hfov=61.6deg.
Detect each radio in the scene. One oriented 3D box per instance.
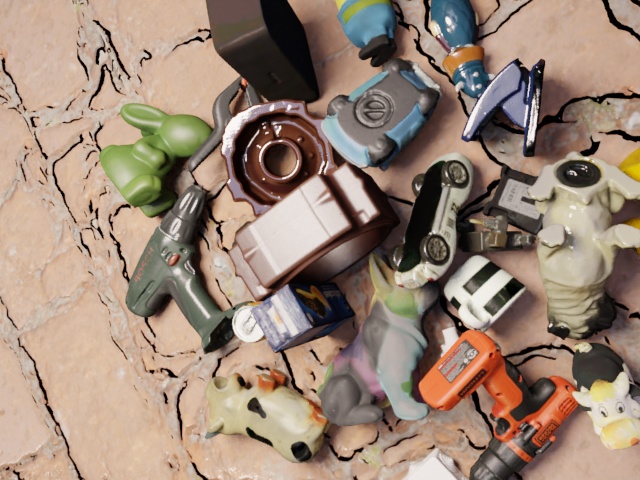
[{"bbox_3d":[-0.073,-0.276,0.728,0.073,0.229,0.131,-15,81,13],"label":"radio"}]

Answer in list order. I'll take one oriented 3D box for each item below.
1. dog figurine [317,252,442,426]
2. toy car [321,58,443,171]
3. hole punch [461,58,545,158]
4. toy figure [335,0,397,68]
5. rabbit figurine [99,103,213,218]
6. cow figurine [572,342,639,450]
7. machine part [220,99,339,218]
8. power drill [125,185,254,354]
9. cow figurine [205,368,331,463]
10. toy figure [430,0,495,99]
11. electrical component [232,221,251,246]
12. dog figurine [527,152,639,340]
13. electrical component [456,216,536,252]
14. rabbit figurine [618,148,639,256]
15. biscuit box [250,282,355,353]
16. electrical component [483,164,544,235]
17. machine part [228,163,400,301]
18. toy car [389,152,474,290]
[{"bbox_3d":[0.077,0.129,0.735,0.192,0.108,0.219,-12,81,20],"label":"dog figurine"},{"bbox_3d":[0.085,-0.164,0.738,0.161,0.103,0.109,-42,76,-3],"label":"toy car"},{"bbox_3d":[0.235,-0.168,0.680,0.092,0.142,0.115,11,104,22],"label":"hole punch"},{"bbox_3d":[0.063,-0.341,0.763,0.089,0.082,0.180,-21,77,6],"label":"toy figure"},{"bbox_3d":[-0.253,-0.141,0.861,0.170,0.121,0.159,-38,71,-5],"label":"rabbit figurine"},{"bbox_3d":[0.330,0.170,0.616,0.068,0.167,0.098,-28,82,21],"label":"cow figurine"},{"bbox_3d":[-0.056,-0.117,0.781,0.179,0.056,0.179,0,100,2],"label":"machine part"},{"bbox_3d":[-0.194,0.057,0.837,0.207,0.086,0.232,41,102,11],"label":"power drill"},{"bbox_3d":[-0.085,0.261,0.796,0.195,0.085,0.127,26,90,16],"label":"cow figurine"},{"bbox_3d":[0.193,-0.264,0.731,0.064,0.058,0.154,-15,89,23],"label":"toy figure"},{"bbox_3d":[-0.091,-0.002,0.801,0.094,0.063,0.021,-37,41,45],"label":"electrical component"},{"bbox_3d":[0.311,0.011,0.656,0.121,0.190,0.172,10,55,24],"label":"dog figurine"},{"bbox_3d":[0.219,-0.007,0.698,0.078,0.102,0.045,-3,88,-8],"label":"electrical component"},{"bbox_3d":[0.433,-0.037,0.620,0.162,0.122,0.173,-40,96,16],"label":"rabbit figurine"},{"bbox_3d":[-0.015,0.097,0.711,0.059,0.202,0.063,-36,77,12],"label":"biscuit box"},{"bbox_3d":[0.281,-0.044,0.701,0.119,0.047,0.074,27,97,18],"label":"electrical component"},{"bbox_3d":[-0.001,-0.002,0.709,0.201,0.201,0.087,-35,75,14],"label":"machine part"},{"bbox_3d":[0.147,-0.026,0.693,0.056,0.073,0.202,31,63,-22],"label":"toy car"}]
